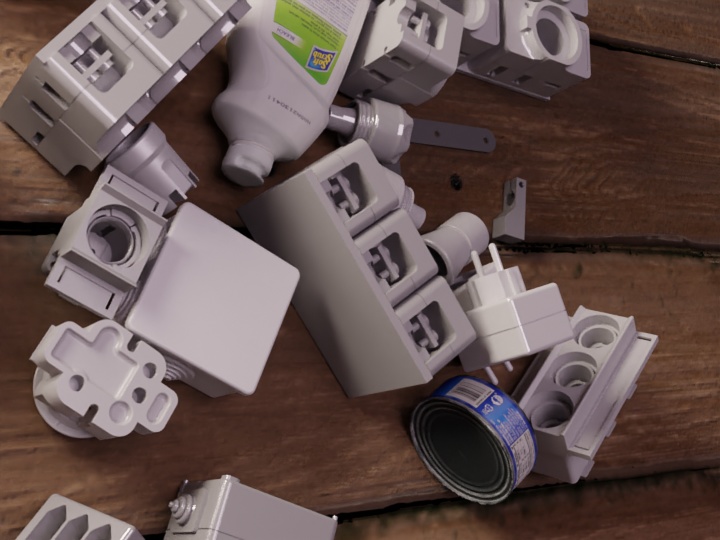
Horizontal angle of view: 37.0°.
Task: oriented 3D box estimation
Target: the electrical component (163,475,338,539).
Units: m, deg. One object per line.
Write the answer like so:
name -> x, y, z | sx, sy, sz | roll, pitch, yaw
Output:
electrical component -> -0.072, 0.161, 0.629 | 0.096, 0.062, 0.061 | 27, 64, -27

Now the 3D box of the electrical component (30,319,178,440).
electrical component -> -0.149, 0.064, 0.603 | 0.078, 0.057, 0.058 | 39, 59, -21

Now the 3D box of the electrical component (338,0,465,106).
electrical component -> 0.029, -0.152, 0.762 | 0.056, 0.089, 0.050 | 22, 66, -29

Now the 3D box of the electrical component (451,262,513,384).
electrical component -> 0.085, 0.046, 0.776 | 0.066, 0.047, 0.076 | -35, 97, -37

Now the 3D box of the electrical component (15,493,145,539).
electrical component -> -0.142, 0.169, 0.582 | 0.047, 0.066, 0.076 | -54, 139, -32

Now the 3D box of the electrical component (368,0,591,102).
electrical component -> 0.098, -0.213, 0.844 | 0.186, 0.060, 0.105 | 11, 72, -32

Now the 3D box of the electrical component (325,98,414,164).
electrical component -> 0.003, -0.101, 0.760 | 0.062, 0.043, 0.043 | 13, 71, -26

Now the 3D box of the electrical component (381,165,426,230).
electrical component -> 0.018, -0.048, 0.757 | 0.062, 0.043, 0.043 | 26, 64, -29

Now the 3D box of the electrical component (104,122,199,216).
electrical component -> -0.127, -0.061, 0.662 | 0.046, 0.040, 0.040 | 49, 56, -22

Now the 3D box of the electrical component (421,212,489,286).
electrical component -> 0.065, -0.015, 0.781 | 0.065, 0.044, 0.044 | -36, 99, -45

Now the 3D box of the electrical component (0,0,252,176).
electrical component -> -0.133, -0.132, 0.642 | 0.062, 0.089, 0.150 | 45, 58, -14

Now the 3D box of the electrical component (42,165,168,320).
electrical component -> -0.150, -0.013, 0.618 | 0.042, 0.064, 0.081 | 34, 61, -25

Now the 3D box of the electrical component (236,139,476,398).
electrical component -> 0.000, 0.000, 0.703 | 0.062, 0.089, 0.150 | -36, 99, -35

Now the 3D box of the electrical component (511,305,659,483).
electrical component -> 0.164, 0.094, 0.806 | 0.121, 0.079, 0.063 | -51, 137, -33

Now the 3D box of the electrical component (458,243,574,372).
electrical component -> 0.094, 0.021, 0.717 | 0.047, 0.066, 0.076 | -15, 84, -37

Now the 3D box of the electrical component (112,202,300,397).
electrical component -> -0.097, 0.021, 0.656 | 0.100, 0.048, 0.099 | 33, 62, -24
